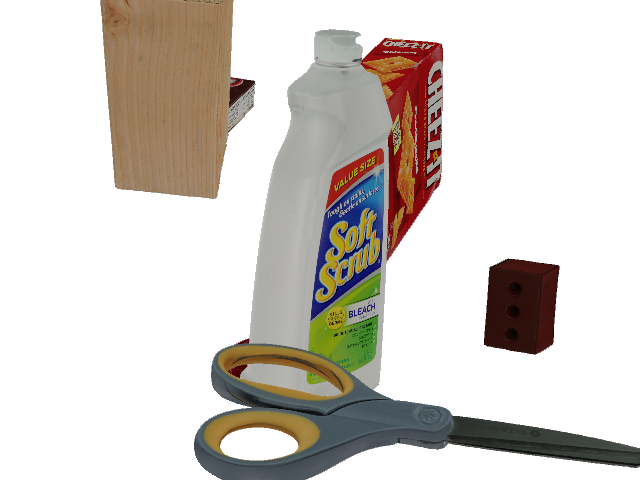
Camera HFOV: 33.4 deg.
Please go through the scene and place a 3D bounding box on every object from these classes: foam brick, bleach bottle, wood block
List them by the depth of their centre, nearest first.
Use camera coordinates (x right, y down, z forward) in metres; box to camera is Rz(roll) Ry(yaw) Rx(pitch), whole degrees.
[{"bbox_3d":[0.000,-0.012,0.715,0.102,0.251,0.068,-14,25,-39],"label":"bleach bottle"},{"bbox_3d":[-0.121,-0.139,0.866,0.091,0.090,0.206,6,-41,-1],"label":"wood block"},{"bbox_3d":[0.187,0.061,0.991,0.053,0.078,0.051,8,14,29],"label":"foam brick"}]

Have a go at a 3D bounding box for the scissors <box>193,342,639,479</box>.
[{"bbox_3d":[0.033,0.090,0.462,0.202,0.016,0.096,15,34,23],"label":"scissors"}]

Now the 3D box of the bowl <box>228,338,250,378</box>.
[{"bbox_3d":[-0.043,0.178,1.340,0.162,0.055,0.162,3,22,-1],"label":"bowl"}]

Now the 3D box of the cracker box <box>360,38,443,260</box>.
[{"bbox_3d":[0.063,-0.089,1.039,0.072,0.164,0.213,9,28,19],"label":"cracker box"}]

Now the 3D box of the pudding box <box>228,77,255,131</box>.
[{"bbox_3d":[-0.136,-0.161,1.249,0.090,0.039,0.113,9,31,13],"label":"pudding box"}]
